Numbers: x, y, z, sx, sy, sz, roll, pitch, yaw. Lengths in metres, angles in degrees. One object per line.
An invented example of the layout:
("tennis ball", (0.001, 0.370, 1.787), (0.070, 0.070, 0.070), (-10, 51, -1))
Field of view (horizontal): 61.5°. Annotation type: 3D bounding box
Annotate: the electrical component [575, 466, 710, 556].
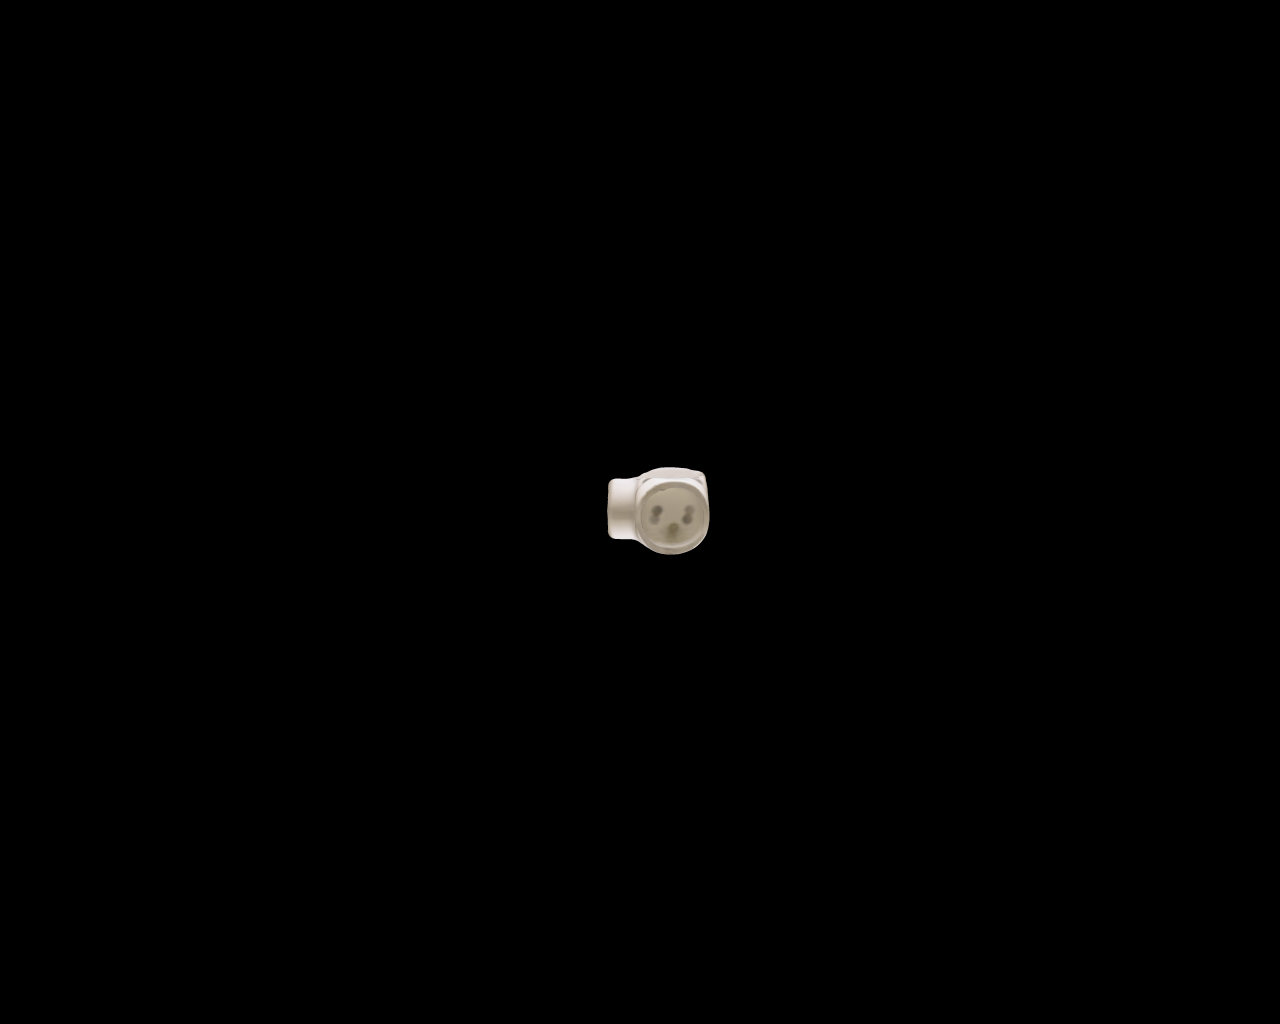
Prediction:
("electrical component", (0.001, -0.003, 0.650), (0.079, 0.044, 0.077), (0, 9, 0))
